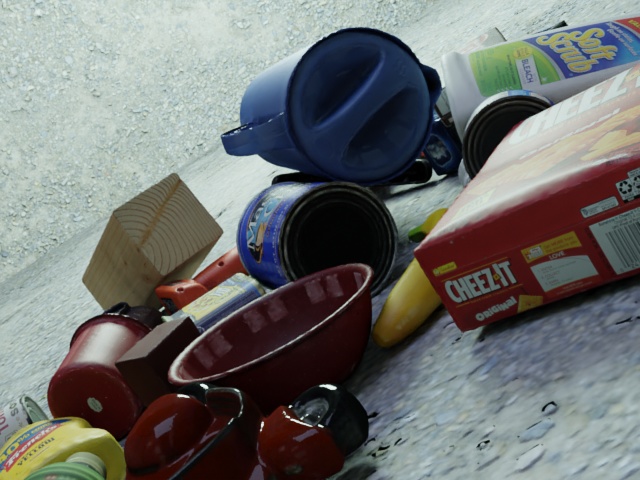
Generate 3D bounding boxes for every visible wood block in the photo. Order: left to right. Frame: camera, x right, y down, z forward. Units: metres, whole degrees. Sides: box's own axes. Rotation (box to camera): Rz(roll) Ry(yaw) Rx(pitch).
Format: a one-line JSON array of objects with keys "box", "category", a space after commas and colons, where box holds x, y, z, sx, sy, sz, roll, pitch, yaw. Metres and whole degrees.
[{"box": [-0.196, 0.020, 1.217, 0.090, 0.090, 0.206, -36, -6, -30], "category": "wood block"}]

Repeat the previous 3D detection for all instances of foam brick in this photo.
[{"box": [-0.109, 0.107, 0.823, 0.051, 0.078, 0.052, -15, 21, 51], "category": "foam brick"}]

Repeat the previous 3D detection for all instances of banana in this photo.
[{"box": [0.084, 0.018, 0.788, 0.070, 0.037, 0.197, -49, 3, 25], "category": "banana"}]

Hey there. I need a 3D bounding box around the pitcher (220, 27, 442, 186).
[{"box": [-0.008, -0.117, 0.999, 0.145, 0.149, 0.243, -66, 18, -4], "category": "pitcher"}]

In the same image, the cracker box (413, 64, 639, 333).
[{"box": [0.174, -0.041, 0.688, 0.164, 0.072, 0.213, -24, 14, 36], "category": "cracker box"}]

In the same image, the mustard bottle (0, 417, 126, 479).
[{"box": [-0.217, 0.182, 0.851, 0.096, 0.058, 0.192, -39, 13, -20], "category": "mustard bottle"}]

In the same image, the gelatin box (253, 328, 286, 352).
[{"box": [-0.038, 0.081, 0.857, 0.073, 0.030, 0.089, -35, 12, -14], "category": "gelatin box"}]

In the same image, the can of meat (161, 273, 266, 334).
[{"box": [-0.086, 0.074, 0.942, 0.084, 0.057, 0.102, -33, 12, -11], "category": "can of meat"}]

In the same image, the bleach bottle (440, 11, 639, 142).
[{"box": [0.231, -0.145, 0.876, 0.251, 0.068, 0.102, -17, 43, 13], "category": "bleach bottle"}]

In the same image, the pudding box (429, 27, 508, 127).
[{"box": [0.142, -0.155, 1.007, 0.090, 0.039, 0.113, -31, 19, 12], "category": "pudding box"}]

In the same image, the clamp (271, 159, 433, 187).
[{"box": [0.041, -0.070, 1.169, 0.164, 0.036, 0.210, -4, 5, 7], "category": "clamp"}]

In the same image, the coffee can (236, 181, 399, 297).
[{"box": [-0.006, 0.001, 0.912, 0.102, 0.103, 0.140, -36, 13, -13], "category": "coffee can"}]

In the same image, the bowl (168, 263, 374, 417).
[{"box": [-0.023, 0.079, 0.746, 0.162, 0.055, 0.162, -27, 11, 5], "category": "bowl"}]

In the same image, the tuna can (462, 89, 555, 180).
[{"box": [0.155, -0.074, 0.837, 0.086, 0.086, 0.033, -30, 11, 16], "category": "tuna can"}]

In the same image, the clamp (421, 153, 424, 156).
[{"box": [0.090, -0.112, 1.237, 0.120, 0.039, 0.172, -17, 14, -30], "category": "clamp"}]

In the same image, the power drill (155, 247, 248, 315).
[{"box": [-0.071, 0.023, 1.108, 0.187, 0.057, 0.185, -35, 8, -20], "category": "power drill"}]

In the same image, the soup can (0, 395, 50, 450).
[{"box": [-0.294, 0.197, 0.972, 0.102, 0.068, 0.068, -33, 12, -5], "category": "soup can"}]

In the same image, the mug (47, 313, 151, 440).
[{"box": [-0.193, 0.134, 0.942, 0.117, 0.093, 0.081, -61, 5, 25], "category": "mug"}]
